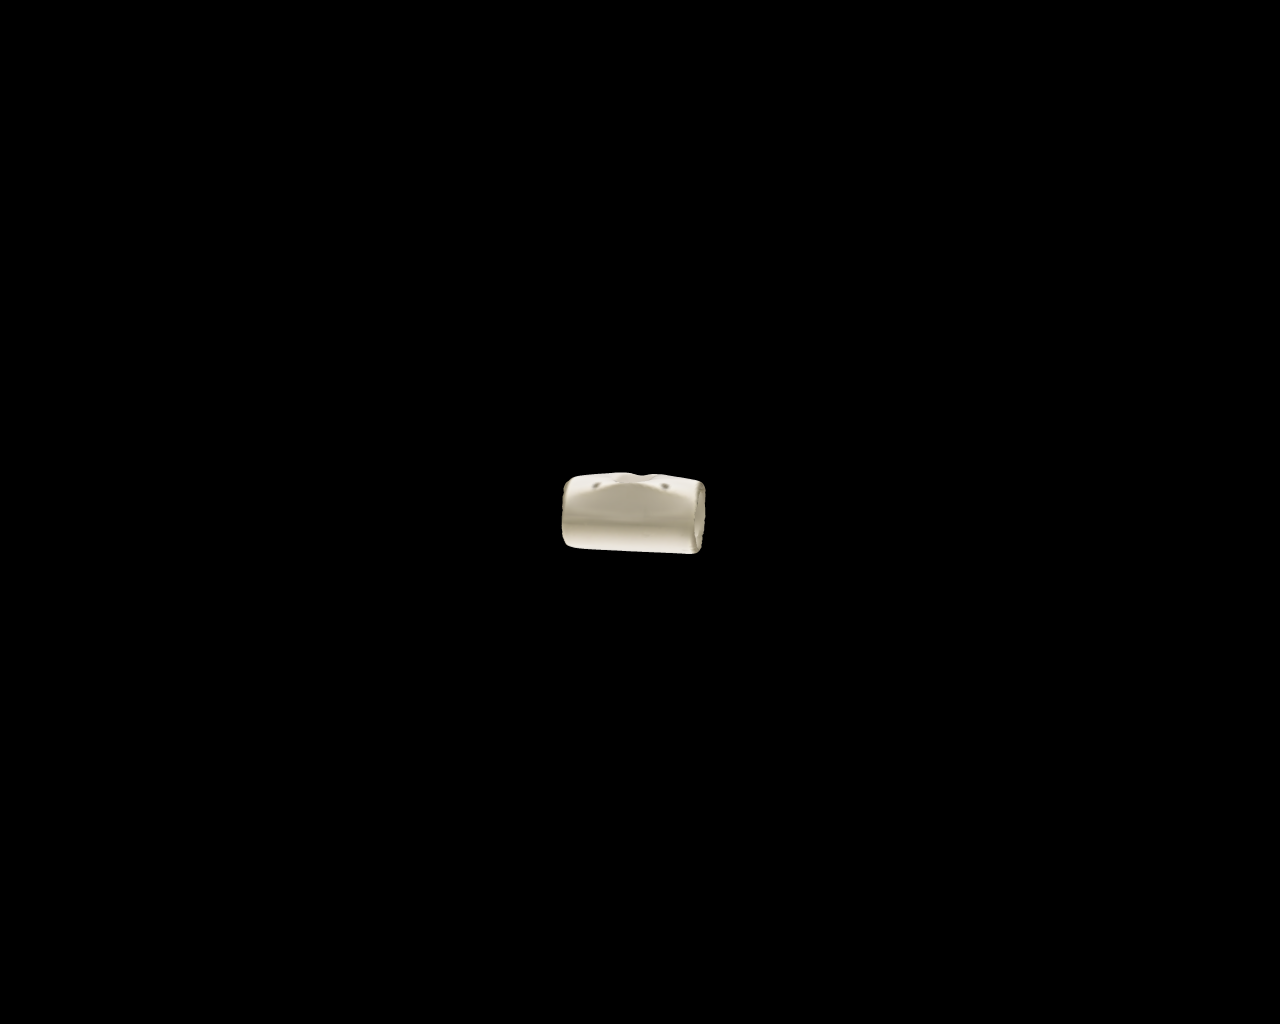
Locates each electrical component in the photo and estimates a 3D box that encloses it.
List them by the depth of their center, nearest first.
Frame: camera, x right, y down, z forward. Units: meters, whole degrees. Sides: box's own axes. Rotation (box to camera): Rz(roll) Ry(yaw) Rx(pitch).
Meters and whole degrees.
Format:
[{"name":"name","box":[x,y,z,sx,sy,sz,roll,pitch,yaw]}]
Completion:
[{"name":"electrical component","box":[0.001,-0.003,0.650,0.077,0.043,0.079,2,12,12]}]
